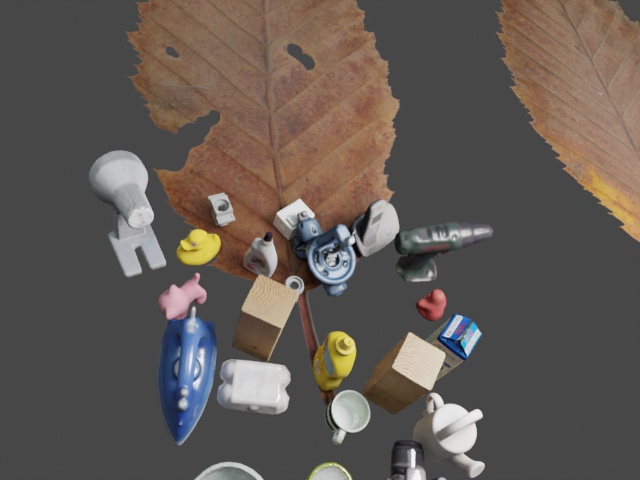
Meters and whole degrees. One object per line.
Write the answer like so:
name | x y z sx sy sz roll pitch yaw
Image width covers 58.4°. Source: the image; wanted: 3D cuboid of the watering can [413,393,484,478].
watering can | 0.278 0.401 1.188 0.172 0.194 0.101 44 59 12

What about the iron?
iron | -0.267 0.266 1.146 0.119 0.141 0.258 5 59 -12

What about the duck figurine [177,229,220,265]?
duck figurine | -0.280 0.006 1.328 0.105 0.086 0.077 -21 68 -25

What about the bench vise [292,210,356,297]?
bench vise | 0.004 0.012 1.324 0.207 0.219 0.122 41 58 10

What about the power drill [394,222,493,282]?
power drill | 0.279 0.024 1.401 0.230 0.208 0.075 -2 61 -17

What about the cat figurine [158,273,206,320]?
cat figurine | -0.301 0.123 1.234 0.067 0.117 0.128 36 58 7

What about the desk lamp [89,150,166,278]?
desk lamp | -0.413 -0.059 1.253 0.118 0.213 0.203 -21 68 -25

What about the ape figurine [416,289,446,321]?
ape figurine | 0.278 0.151 1.395 0.078 0.092 0.076 1 60 -15

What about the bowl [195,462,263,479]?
bowl | -0.175 0.509 1.068 0.167 0.074 0.167 7 59 -12

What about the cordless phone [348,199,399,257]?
cordless phone | 0.149 -0.052 1.423 0.148 0.185 0.094 -36 74 -30

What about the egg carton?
egg carton | -0.138 0.308 1.200 0.150 0.069 0.107 8 59 -11

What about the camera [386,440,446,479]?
camera | 0.197 0.486 1.171 0.143 0.100 0.137 12 58 -8

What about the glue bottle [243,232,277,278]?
glue bottle | -0.129 0.027 1.306 0.078 0.173 0.037 24 57 -1
